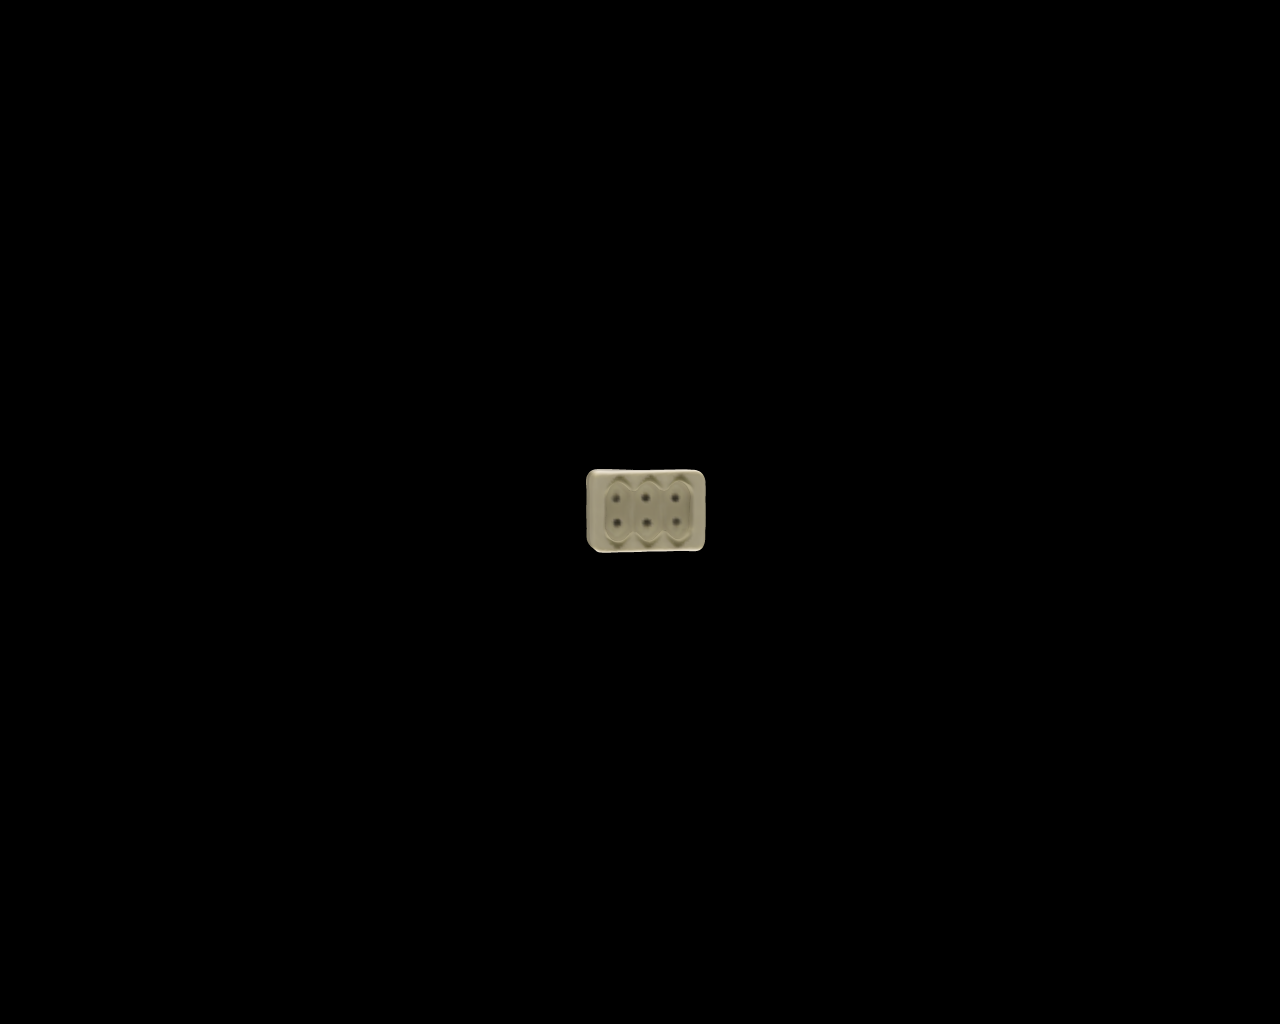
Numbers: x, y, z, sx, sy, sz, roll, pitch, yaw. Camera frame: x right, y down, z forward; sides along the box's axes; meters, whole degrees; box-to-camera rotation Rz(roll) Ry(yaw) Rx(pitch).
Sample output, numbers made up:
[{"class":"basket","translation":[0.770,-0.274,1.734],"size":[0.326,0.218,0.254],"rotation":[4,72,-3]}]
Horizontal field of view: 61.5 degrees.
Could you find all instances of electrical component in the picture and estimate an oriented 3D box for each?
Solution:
[{"class":"electrical component","translation":[0.001,-0.003,0.650],"size":[0.066,0.047,0.077],"rotation":[0,4,-7]}]
